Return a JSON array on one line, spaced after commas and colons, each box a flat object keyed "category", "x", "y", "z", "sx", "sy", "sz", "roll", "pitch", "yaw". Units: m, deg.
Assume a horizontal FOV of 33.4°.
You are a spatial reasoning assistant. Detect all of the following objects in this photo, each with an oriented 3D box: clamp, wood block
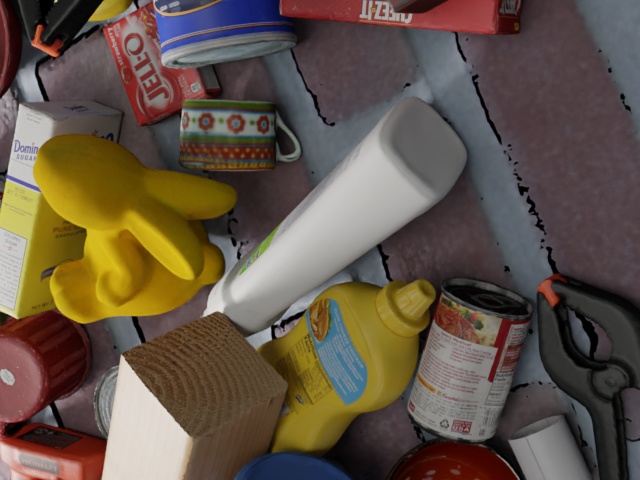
[{"category": "clamp", "x": 0.201, "y": 0.104, "z": 0.736, "sx": 0.120, "sy": 0.039, "sz": 0.171, "roll": -47, "pitch": 72, "yaw": 18}, {"category": "wood block", "x": -0.104, "y": 0.167, "z": 0.825, "sx": 0.090, "sy": 0.090, "sz": 0.206, "roll": 44, "pitch": 137, "yaw": 27}, {"category": "clamp", "x": -0.190, "y": -0.253, "z": 0.858, "sx": 0.165, "sy": 0.036, "sz": 0.210, "roll": 1, "pitch": 80, "yaw": 26}]

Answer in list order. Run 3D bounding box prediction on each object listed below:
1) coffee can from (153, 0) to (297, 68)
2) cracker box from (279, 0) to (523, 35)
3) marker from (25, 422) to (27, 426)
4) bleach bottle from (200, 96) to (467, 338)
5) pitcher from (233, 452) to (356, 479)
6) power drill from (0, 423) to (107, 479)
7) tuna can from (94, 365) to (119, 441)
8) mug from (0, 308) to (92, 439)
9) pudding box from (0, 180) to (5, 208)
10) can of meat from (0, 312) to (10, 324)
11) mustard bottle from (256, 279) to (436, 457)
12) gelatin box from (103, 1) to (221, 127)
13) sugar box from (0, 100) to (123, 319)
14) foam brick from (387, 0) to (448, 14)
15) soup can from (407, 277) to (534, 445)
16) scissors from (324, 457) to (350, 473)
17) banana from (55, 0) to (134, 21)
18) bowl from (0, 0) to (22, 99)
[{"category": "coffee can", "x": -0.078, "y": -0.207, "z": 0.795, "sx": 0.103, "sy": 0.102, "sz": 0.140, "roll": -8, "pitch": 94, "yaw": 28}, {"category": "cracker box", "x": 0.066, "y": -0.254, "z": 0.732, "sx": 0.164, "sy": 0.072, "sz": 0.214, "roll": 11, "pitch": 104, "yaw": 26}, {"category": "marker", "x": -0.282, "y": 0.131, "z": 0.999, "sx": 0.020, "sy": 0.020, "sz": 0.121, "roll": 11, "pitch": 103, "yaw": 25}, {"category": "bleach bottle", "x": -0.005, "y": 0.001, "z": 0.803, "sx": 0.068, "sy": 0.102, "sz": 0.251, "roll": 46, "pitch": 125, "yaw": -6}, {"category": "pitcher", "x": -0.051, "y": 0.281, "z": 0.810, "sx": 0.145, "sy": 0.148, "sz": 0.243, "roll": 36, "pitch": 124, "yaw": 32}, {"category": "power drill", "x": -0.232, "y": 0.272, "z": 0.974, "sx": 0.185, "sy": 0.057, "sz": 0.188, "roll": 10, "pitch": 101, "yaw": 20}, {"category": "tuna can", "x": -0.152, "y": 0.145, "z": 0.927, "sx": 0.086, "sy": 0.033, "sz": 0.086, "roll": 4, "pitch": 100, "yaw": 26}, {"category": "mug", "x": -0.263, "y": 0.121, "z": 0.940, "sx": 0.093, "sy": 0.081, "sz": 0.117, "roll": 22, "pitch": 103, "yaw": 6}, {"category": "pudding box", "x": -0.307, "y": -0.027, "z": 0.948, "sx": 0.114, "sy": 0.089, "sz": 0.039, "roll": 30, "pitch": 110, "yaw": 20}, {"category": "can of meat", "x": -0.344, "y": 0.082, "z": 1.003, "sx": 0.084, "sy": 0.057, "sz": 0.102, "roll": 38, "pitch": 112, "yaw": 20}, {"category": "mustard bottle", "x": 0.019, "y": 0.086, "z": 0.793, "sx": 0.192, "sy": 0.058, "sz": 0.096, "roll": -44, "pitch": 59, "yaw": 38}, {"category": "gelatin box", "x": -0.129, "y": -0.146, "z": 0.871, "sx": 0.073, "sy": 0.030, "sz": 0.089, "roll": -20, "pitch": 88, "yaw": 28}, {"category": "sugar box", "x": -0.224, "y": -0.028, "z": 0.903, "sx": 0.048, "sy": 0.093, "sz": 0.176, "roll": 23, "pitch": 108, "yaw": 21}, {"category": "foam brick", "x": 0.077, "y": -0.182, "z": 0.668, "sx": 0.078, "sy": 0.052, "sz": 0.051, "roll": -25, "pitch": 88, "yaw": 27}, {"category": "soup can", "x": 0.107, "y": 0.086, "z": 0.765, "sx": 0.069, "sy": 0.068, "sz": 0.102, "roll": 21, "pitch": 107, "yaw": 23}, {"category": "scissors", "x": -0.031, "y": 0.244, "z": 0.890, "sx": 0.096, "sy": 0.016, "sz": 0.202, "roll": 19, "pitch": 106, "yaw": 24}, {"category": "banana", "x": -0.228, "y": -0.230, "z": 0.909, "sx": 0.198, "sy": 0.037, "sz": 0.069, "roll": 23, "pitch": 85, "yaw": 20}, {"category": "bowl", "x": -0.320, "y": -0.178, "z": 0.950, "sx": 0.162, "sy": 0.055, "sz": 0.162, "roll": 4, "pitch": 100, "yaw": 26}]
